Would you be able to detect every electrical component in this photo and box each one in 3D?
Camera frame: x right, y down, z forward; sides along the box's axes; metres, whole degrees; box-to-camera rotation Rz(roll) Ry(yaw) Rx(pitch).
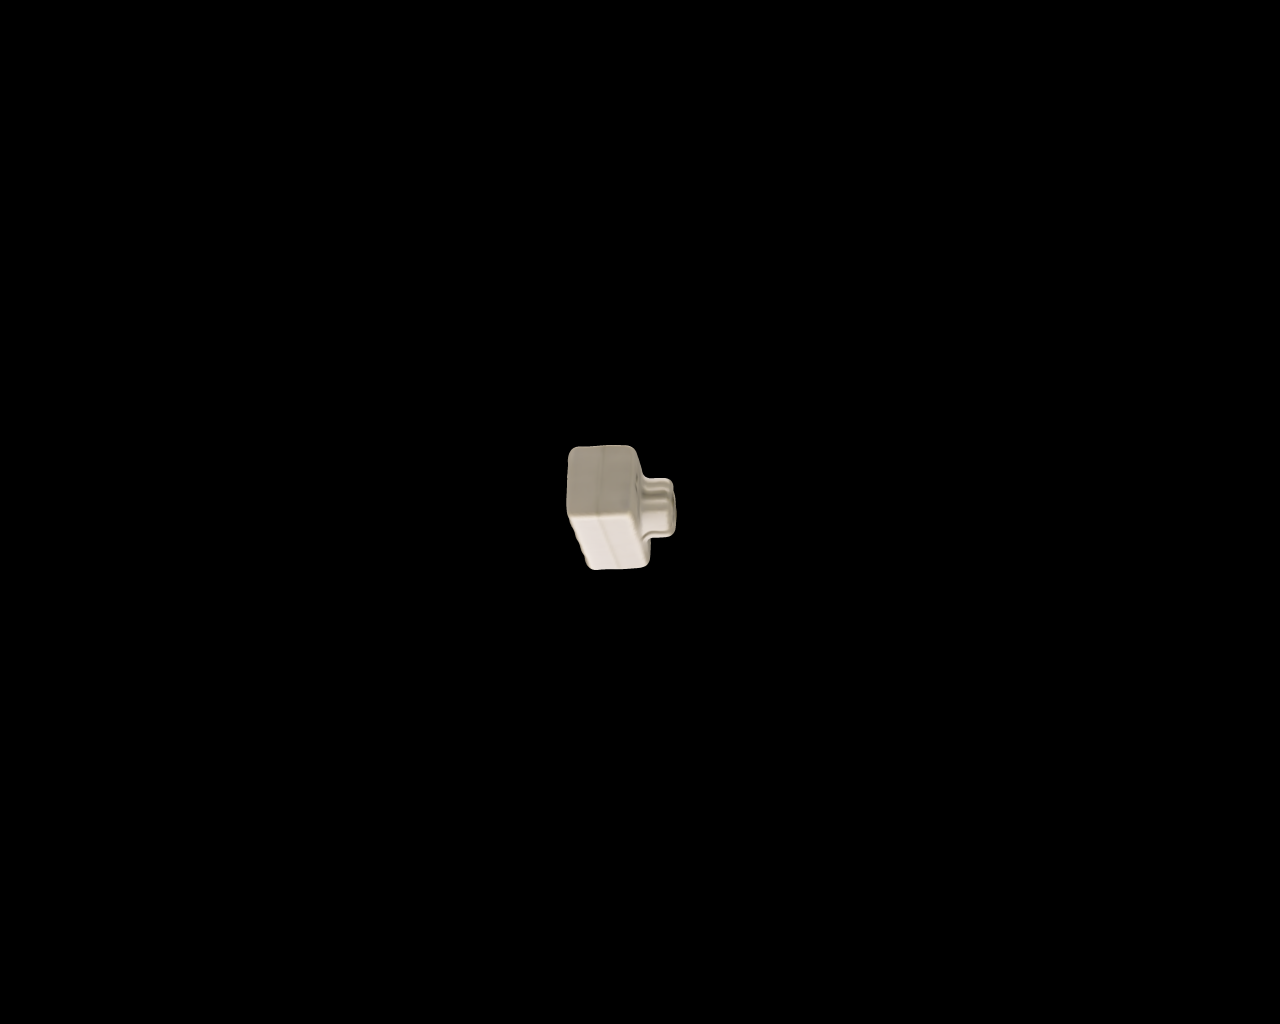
[{"bbox_3d":[0.001,-0.003,0.650,0.076,0.047,0.083,-3,-26,7],"label":"electrical component"}]
